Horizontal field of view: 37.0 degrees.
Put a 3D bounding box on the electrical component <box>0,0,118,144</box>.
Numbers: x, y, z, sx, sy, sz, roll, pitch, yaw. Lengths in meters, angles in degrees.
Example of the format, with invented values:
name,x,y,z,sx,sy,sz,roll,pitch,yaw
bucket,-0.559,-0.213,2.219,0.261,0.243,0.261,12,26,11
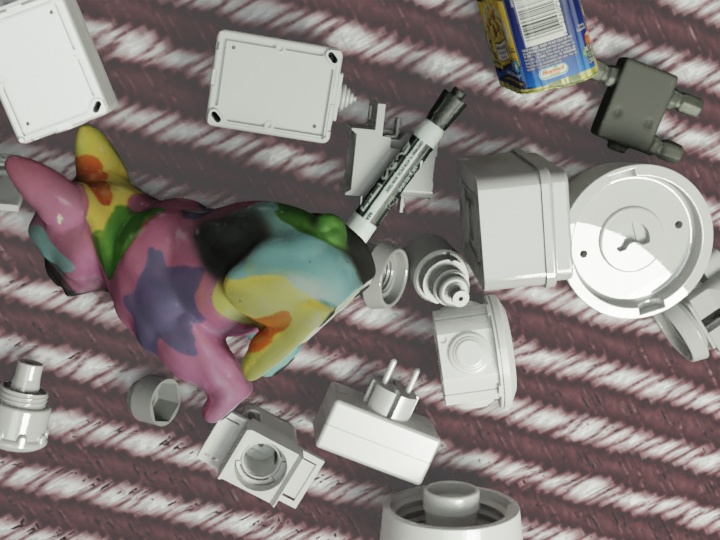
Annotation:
name,x,y,z,sx,sy,sz,roll,pitch,yaw
electrical component,-0.205,-0.138,0.699,0.062,0.061,0.096,-20,104,0

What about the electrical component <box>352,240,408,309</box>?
name,x,y,z,sx,sy,sz,roll,pitch,yaw
electrical component,0.000,0.000,0.746,0.055,0.066,0.048,13,104,27

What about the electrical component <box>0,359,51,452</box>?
name,x,y,z,sx,sy,sz,roll,pitch,yaw
electrical component,-0.240,0.095,0.760,0.048,0.048,0.062,14,94,-8

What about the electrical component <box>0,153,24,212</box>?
name,x,y,z,sx,sy,sz,roll,pitch,yaw
electrical component,-0.263,-0.066,0.710,0.081,0.042,0.063,4,126,-6

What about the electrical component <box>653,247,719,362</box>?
name,x,y,z,sx,sy,sz,roll,pitch,yaw
electrical component,0.250,0.030,0.781,0.057,0.058,0.078,-34,104,0

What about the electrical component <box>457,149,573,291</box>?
name,x,y,z,sx,sy,sz,roll,pitch,yaw
electrical component,0.102,-0.036,0.724,0.057,0.113,0.078,-6,103,-1

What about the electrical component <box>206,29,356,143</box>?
name,x,y,z,sx,sy,sz,roll,pitch,yaw
electrical component,-0.051,-0.122,0.717,0.096,0.061,0.061,8,102,-7

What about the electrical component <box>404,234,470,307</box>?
name,x,y,z,sx,sy,sz,roll,pitch,yaw
electrical component,0.056,0.004,0.750,0.040,0.078,0.040,-7,114,-15

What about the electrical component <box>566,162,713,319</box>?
name,x,y,z,sx,sy,sz,roll,pitch,yaw
electrical component,0.185,-0.025,0.760,0.108,0.060,0.108,-2,104,-6

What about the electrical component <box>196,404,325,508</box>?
name,x,y,z,sx,sy,sz,roll,pitch,yaw
electrical component,-0.071,0.130,0.772,0.081,0.064,0.042,30,100,-11

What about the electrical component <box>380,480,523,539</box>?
name,x,y,z,sx,sy,sz,roll,pitch,yaw
electrical component,0.066,0.187,0.778,0.108,0.108,0.060,-1,97,-5

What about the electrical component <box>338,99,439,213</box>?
name,x,y,z,sx,sy,sz,roll,pitch,yaw
electrical component,0.020,-0.075,0.745,0.064,0.042,0.081,4,103,-10

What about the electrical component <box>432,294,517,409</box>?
name,x,y,z,sx,sy,sz,roll,pitch,yaw
electrical component,0.081,0.059,0.762,0.051,0.080,0.080,-8,104,2

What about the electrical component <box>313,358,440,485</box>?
name,x,y,z,sx,sy,sz,roll,pitch,yaw
electrical component,0.019,0.102,0.783,0.083,0.047,0.075,22,99,-9
